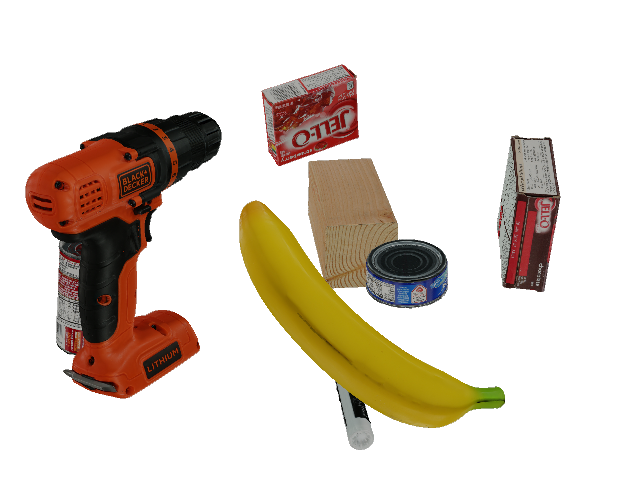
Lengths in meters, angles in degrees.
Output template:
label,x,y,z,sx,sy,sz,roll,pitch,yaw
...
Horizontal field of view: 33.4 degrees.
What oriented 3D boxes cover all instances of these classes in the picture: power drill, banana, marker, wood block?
label,x,y,z,sx,sy,sz,roll,pitch,yaw
power drill,-0.133,0.007,0.791,0.057,0.188,0.184,12,26,32
banana,0.012,0.048,0.619,0.198,0.037,0.069,40,26,15
marker,0.022,0.116,0.827,0.020,0.020,0.121,0,29,-8
wood block,0.039,-0.027,1.400,0.090,0.090,0.206,-2,27,-6

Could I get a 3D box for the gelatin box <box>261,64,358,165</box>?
label,x,y,z,sx,sy,sz,roll,pitch,yaw
gelatin box,-0.008,-0.119,1.012,0.089,0.073,0.030,-20,46,-16

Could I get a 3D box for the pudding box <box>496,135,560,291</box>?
label,x,y,z,sx,sy,sz,roll,pitch,yaw
pudding box,0.173,-0.025,0.890,0.039,0.090,0.113,5,31,3

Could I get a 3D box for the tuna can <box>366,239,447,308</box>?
label,x,y,z,sx,sy,sz,roll,pitch,yaw
tuna can,0.090,0.033,1.112,0.086,0.034,0.086,-2,30,1

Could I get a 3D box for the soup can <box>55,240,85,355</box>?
label,x,y,z,sx,sy,sz,roll,pitch,yaw
soup can,-0.211,0.051,0.995,0.068,0.102,0.068,7,21,-3
